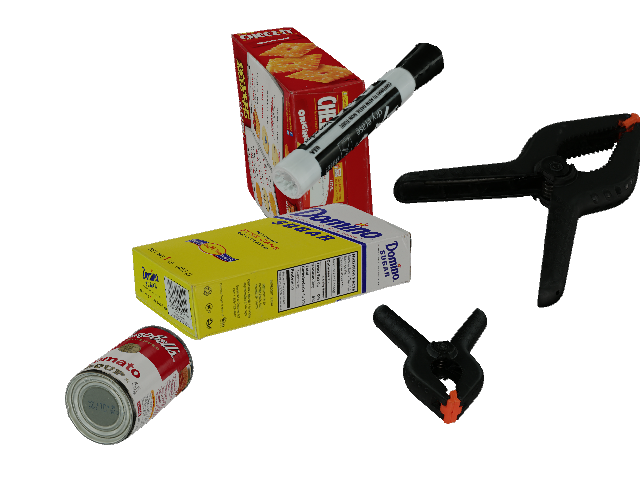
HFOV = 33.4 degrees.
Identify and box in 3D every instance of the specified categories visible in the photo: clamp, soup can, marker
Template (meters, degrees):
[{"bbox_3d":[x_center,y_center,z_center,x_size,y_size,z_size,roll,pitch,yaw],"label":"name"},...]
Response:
[{"bbox_3d":[0.186,-0.037,0.833,0.209,0.036,0.165,-26,51,-21],"label":"clamp"},{"bbox_3d":[-0.162,0.122,0.907,0.069,0.068,0.102,0,16,22],"label":"soup can"},{"bbox_3d":[0.129,0.117,1.074,0.120,0.039,0.171,-7,35,-9],"label":"clamp"},{"bbox_3d":[0.022,-0.062,0.521,0.020,0.020,0.121,0,36,51],"label":"marker"}]

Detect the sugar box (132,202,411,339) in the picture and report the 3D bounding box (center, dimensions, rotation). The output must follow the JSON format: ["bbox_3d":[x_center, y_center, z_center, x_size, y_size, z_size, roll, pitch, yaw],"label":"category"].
[{"bbox_3d":[-0.032,0.016,0.750,0.175,0.048,0.093,-16,25,-31],"label":"sugar box"}]

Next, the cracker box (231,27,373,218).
[{"bbox_3d":[-0.018,-0.090,0.969,0.072,0.164,0.214,-10,25,-13],"label":"cracker box"}]
